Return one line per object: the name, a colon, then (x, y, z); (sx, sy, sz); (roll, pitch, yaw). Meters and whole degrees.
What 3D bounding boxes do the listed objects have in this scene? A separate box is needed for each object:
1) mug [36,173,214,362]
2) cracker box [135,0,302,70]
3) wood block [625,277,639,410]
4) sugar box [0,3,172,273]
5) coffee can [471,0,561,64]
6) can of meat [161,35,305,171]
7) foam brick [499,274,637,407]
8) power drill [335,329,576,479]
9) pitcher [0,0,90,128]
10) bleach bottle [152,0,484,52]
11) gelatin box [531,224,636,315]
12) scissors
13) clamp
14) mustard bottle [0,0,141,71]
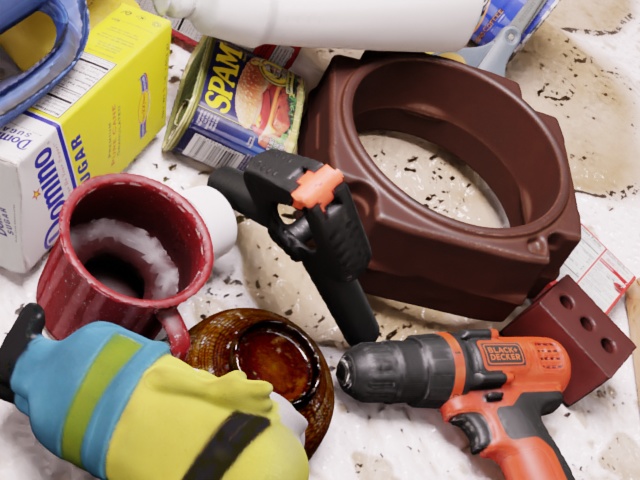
mug: (-0.115, 0.030, 0.638); (0.093, 0.082, 0.117); (-22, 71, -41)
cracker box: (-0.099, -0.236, 0.859); (0.213, 0.072, 0.164); (26, 46, -11)
wood block: (0.310, 0.113, 0.831); (0.090, 0.091, 0.206); (21, 48, -17)
sugar box: (-0.155, -0.068, 0.677); (0.048, 0.093, 0.176); (20, 45, 10)
coffee can: (0.151, -0.246, 0.997); (0.140, 0.103, 0.102); (39, 46, 0)
can of meat: (-0.061, -0.095, 0.785); (0.083, 0.058, 0.102); (24, 47, -17)
foam brick: (0.188, 0.076, 0.811); (0.078, 0.051, 0.052); (47, 46, 8)
power drill: (0.111, 0.146, 0.706); (0.184, 0.057, 0.188); (1, 57, -26)
pitcher: (-0.204, -0.169, 0.622); (0.145, 0.149, 0.242); (16, 39, 25)
bleach bottle: (-0.005, -0.180, 0.775); (0.250, 0.068, 0.103); (-7, 44, -33)
gelatin box: (0.209, 0.032, 0.873); (0.073, 0.030, 0.089); (45, 46, 8)
scissors: (0.144, -0.177, 0.925); (0.096, 0.016, 0.201); (24, 82, -12)
clamp: (-0.004, 0.001, 0.665); (0.036, 0.210, 0.164); (-43, 91, -13)
mustard bottle: (-0.227, -0.190, 0.754); (0.191, 0.058, 0.096); (38, 51, 0)
